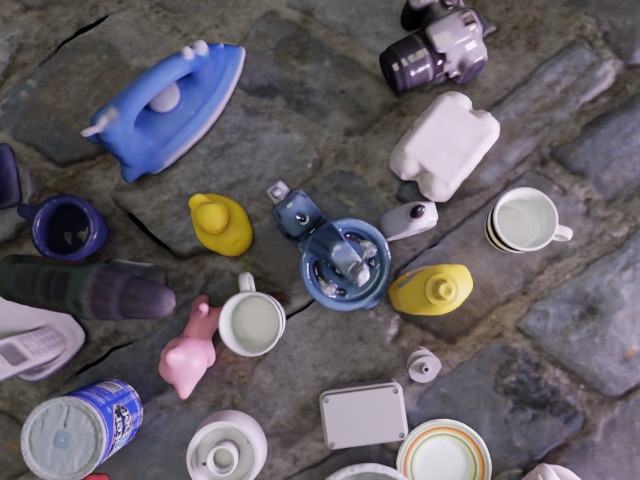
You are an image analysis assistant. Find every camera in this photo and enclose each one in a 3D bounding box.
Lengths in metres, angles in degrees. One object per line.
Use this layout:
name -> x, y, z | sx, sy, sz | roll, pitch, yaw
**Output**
camera -> 0.148, -0.280, 0.801 | 0.137, 0.101, 0.143 | -27, 86, -1

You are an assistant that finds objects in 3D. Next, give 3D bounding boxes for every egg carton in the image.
egg carton -> 0.174, -0.133, 0.806 | 0.107, 0.069, 0.150 | 38, 87, 4

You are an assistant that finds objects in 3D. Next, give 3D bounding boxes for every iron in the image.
iron -> -0.210, -0.203, 0.782 | 0.258, 0.141, 0.118 | -43, 86, -2

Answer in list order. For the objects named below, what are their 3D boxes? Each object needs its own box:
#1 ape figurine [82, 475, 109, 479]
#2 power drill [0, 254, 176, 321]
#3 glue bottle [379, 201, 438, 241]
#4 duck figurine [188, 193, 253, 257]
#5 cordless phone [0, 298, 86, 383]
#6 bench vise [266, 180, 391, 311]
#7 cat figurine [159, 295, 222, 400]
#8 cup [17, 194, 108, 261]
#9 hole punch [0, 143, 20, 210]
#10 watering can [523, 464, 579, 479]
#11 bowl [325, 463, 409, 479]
ape figurine -> -0.335, 0.354, 0.768 | 0.078, 0.092, 0.076 | 35, 87, 4
power drill -> -0.272, 0.061, 0.730 | 0.229, 0.208, 0.076 | 7, 86, 2
glue bottle -> 0.120, -0.029, 0.747 | 0.078, 0.173, 0.037 | -15, 85, 0
duck figurine -> -0.142, -0.024, 0.795 | 0.077, 0.086, 0.104 | -43, 86, -2
cordless phone -> -0.406, 0.120, 0.740 | 0.147, 0.185, 0.094 | 40, 88, 4
bench vise -> 0.001, 0.013, 0.723 | 0.207, 0.220, 0.121 | 29, 87, 3
cat figurine -> -0.172, 0.141, 0.768 | 0.067, 0.118, 0.128 | 21, 86, 3
cup -> -0.348, -0.017, 0.794 | 0.117, 0.095, 0.092 | 22, 87, 3
hole punch -> -0.494, -0.088, 0.804 | 0.101, 0.091, 0.109 | -14, 86, 0
watering can -> 0.325, 0.363, 0.704 | 0.173, 0.194, 0.101 | 38, 87, 4
bowl -> 0.063, 0.375, 0.768 | 0.167, 0.075, 0.167 | 0, 86, 1
